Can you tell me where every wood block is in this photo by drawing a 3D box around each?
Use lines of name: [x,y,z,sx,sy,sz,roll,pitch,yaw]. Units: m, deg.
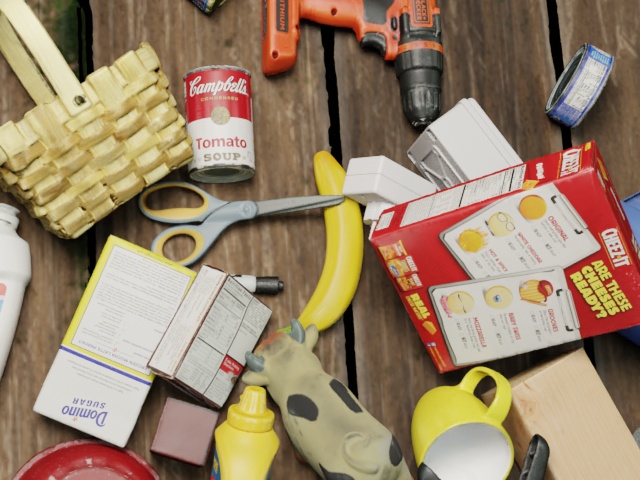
wood block: [0.253,0.219,1.029,0.090,0.090,0.206,-27,84,-13]

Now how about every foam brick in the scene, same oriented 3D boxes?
foam brick: [-0.125,0.178,0.985,0.051,0.078,0.053,18,75,-4]

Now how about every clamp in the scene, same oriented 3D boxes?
clamp: [0.170,0.258,0.946,0.120,0.039,0.171,-22,88,1]

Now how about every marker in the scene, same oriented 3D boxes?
marker: [-0.096,0.042,1.045,0.121,0.020,0.020,3,78,-8]

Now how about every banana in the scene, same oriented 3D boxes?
banana: [0.010,0.009,1.059,0.069,0.037,0.198,14,77,-8]

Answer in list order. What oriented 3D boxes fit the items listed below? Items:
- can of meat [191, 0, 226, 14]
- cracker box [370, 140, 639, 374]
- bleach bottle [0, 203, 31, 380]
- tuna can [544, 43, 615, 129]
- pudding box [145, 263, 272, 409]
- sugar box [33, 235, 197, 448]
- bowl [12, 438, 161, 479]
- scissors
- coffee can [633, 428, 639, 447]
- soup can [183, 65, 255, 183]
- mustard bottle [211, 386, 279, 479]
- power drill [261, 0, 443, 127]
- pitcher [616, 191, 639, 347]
can of meat: [-0.114,-0.294,1.090,0.084,0.057,0.102,40,76,-2]
cracker box: [0.178,0.020,0.983,0.214,0.072,0.164,-18,114,25]
bleach bottle: [-0.334,0.085,0.979,0.102,0.068,0.251,15,75,-6]
tuna can: [0.269,-0.160,1.109,0.034,0.086,0.086,29,76,-1]
pudding box: [-0.101,0.091,0.998,0.039,0.090,0.113,15,71,35]
sugar box: [-0.188,0.094,0.998,0.093,0.048,0.176,24,87,-4]
bowl: [-0.204,0.252,0.950,0.162,0.055,0.162,7,67,-17]
scissors: [-0.081,-0.011,1.047,0.202,0.016,0.096,8,83,2]
coffee can: [0.392,0.216,1.045,0.140,0.103,0.103,-14,81,-12]
soup can: [-0.099,-0.113,1.051,0.068,0.068,0.102,-2,80,-9]
mustard bottle: [-0.073,0.222,0.944,0.058,0.096,0.192,10,99,-4]
power drill: [0.035,-0.205,1.097,0.187,0.057,0.184,0,75,-12]
pitcher: [0.319,0.025,1.062,0.243,0.145,0.149,29,32,1]
